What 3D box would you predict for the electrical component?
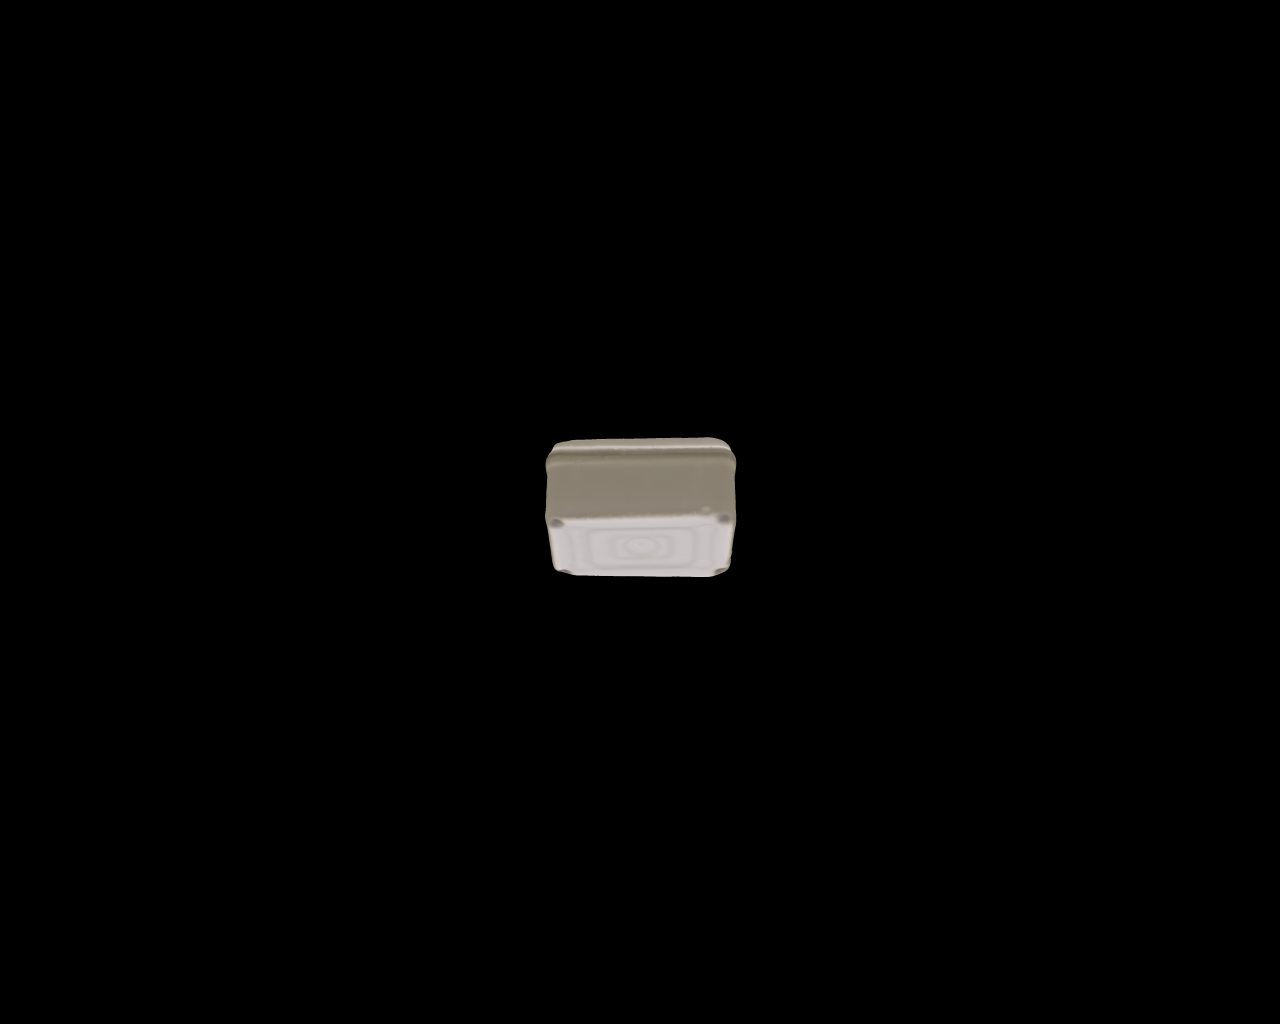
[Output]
[{"bbox_3d":[0.001,-0.003,0.650,0.113,0.057,0.078,0,-32,0],"label":"electrical component"}]
